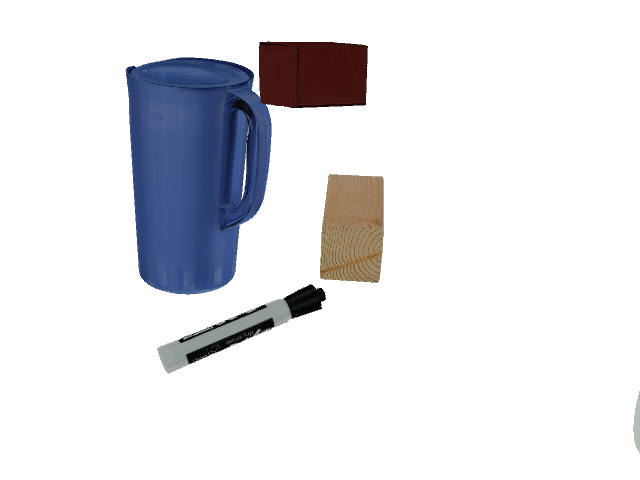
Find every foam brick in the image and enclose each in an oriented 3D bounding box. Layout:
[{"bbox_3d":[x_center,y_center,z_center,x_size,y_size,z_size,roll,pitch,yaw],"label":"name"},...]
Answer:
[{"bbox_3d":[-0.006,-0.138,0.888,0.078,0.051,0.053,-8,16,-38],"label":"foam brick"}]

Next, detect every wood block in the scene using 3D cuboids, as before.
[{"bbox_3d":[0.051,-0.023,1.644,0.091,0.090,0.206,3,25,2],"label":"wood block"}]

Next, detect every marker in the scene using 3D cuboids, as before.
[{"bbox_3d":[-0.052,0.059,0.729,0.121,0.020,0.020,-22,6,-14],"label":"marker"}]

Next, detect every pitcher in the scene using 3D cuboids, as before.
[{"bbox_3d":[-0.134,-0.067,1.145,0.145,0.243,0.149,0,22,-9],"label":"pitcher"}]

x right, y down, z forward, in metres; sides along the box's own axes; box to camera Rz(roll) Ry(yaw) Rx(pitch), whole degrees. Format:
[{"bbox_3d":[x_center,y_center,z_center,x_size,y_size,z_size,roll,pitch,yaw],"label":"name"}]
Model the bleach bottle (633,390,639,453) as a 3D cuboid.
[{"bbox_3d":[0.282,0.074,0.720,0.103,0.068,0.250,11,23,23],"label":"bleach bottle"}]
